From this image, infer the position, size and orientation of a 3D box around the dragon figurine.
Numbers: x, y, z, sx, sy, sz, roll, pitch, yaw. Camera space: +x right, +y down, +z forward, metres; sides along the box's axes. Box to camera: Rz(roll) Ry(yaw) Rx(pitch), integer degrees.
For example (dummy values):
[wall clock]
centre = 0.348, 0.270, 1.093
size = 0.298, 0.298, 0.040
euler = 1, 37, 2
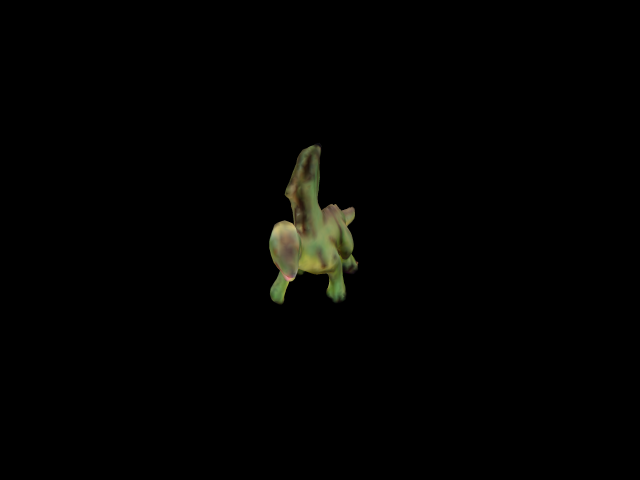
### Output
[dragon figurine]
centre = 0.003, -0.043, 0.850
size = 0.122, 0.237, 0.419
euler = 8, 33, 12
